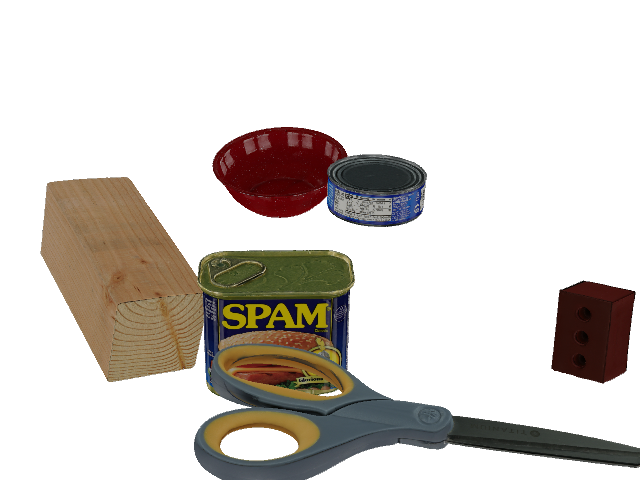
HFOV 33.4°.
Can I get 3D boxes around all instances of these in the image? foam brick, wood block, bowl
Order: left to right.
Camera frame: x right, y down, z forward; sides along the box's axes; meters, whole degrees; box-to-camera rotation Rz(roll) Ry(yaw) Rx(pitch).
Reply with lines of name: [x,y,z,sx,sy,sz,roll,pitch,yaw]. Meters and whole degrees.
wood block: [-0.194,0.030,1.030,0.090,0.091,0.206,-6,36,-31]
bowl: [-0.048,-0.075,1.285,0.162,0.055,0.162,-2,35,1]
foam brick: [0.245,0.081,0.958,0.053,0.078,0.051,12,17,37]

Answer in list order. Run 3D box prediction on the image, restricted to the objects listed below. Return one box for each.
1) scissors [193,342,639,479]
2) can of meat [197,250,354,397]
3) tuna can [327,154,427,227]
scissors: [0.033,0.090,0.462,0.202,0.016,0.096,15,34,23]
can of meat: [-0.030,0.056,0.714,0.102,0.084,0.057,0,27,-3]
tuna can: [0.048,-0.044,0.923,0.086,0.034,0.086,1,26,-1]
